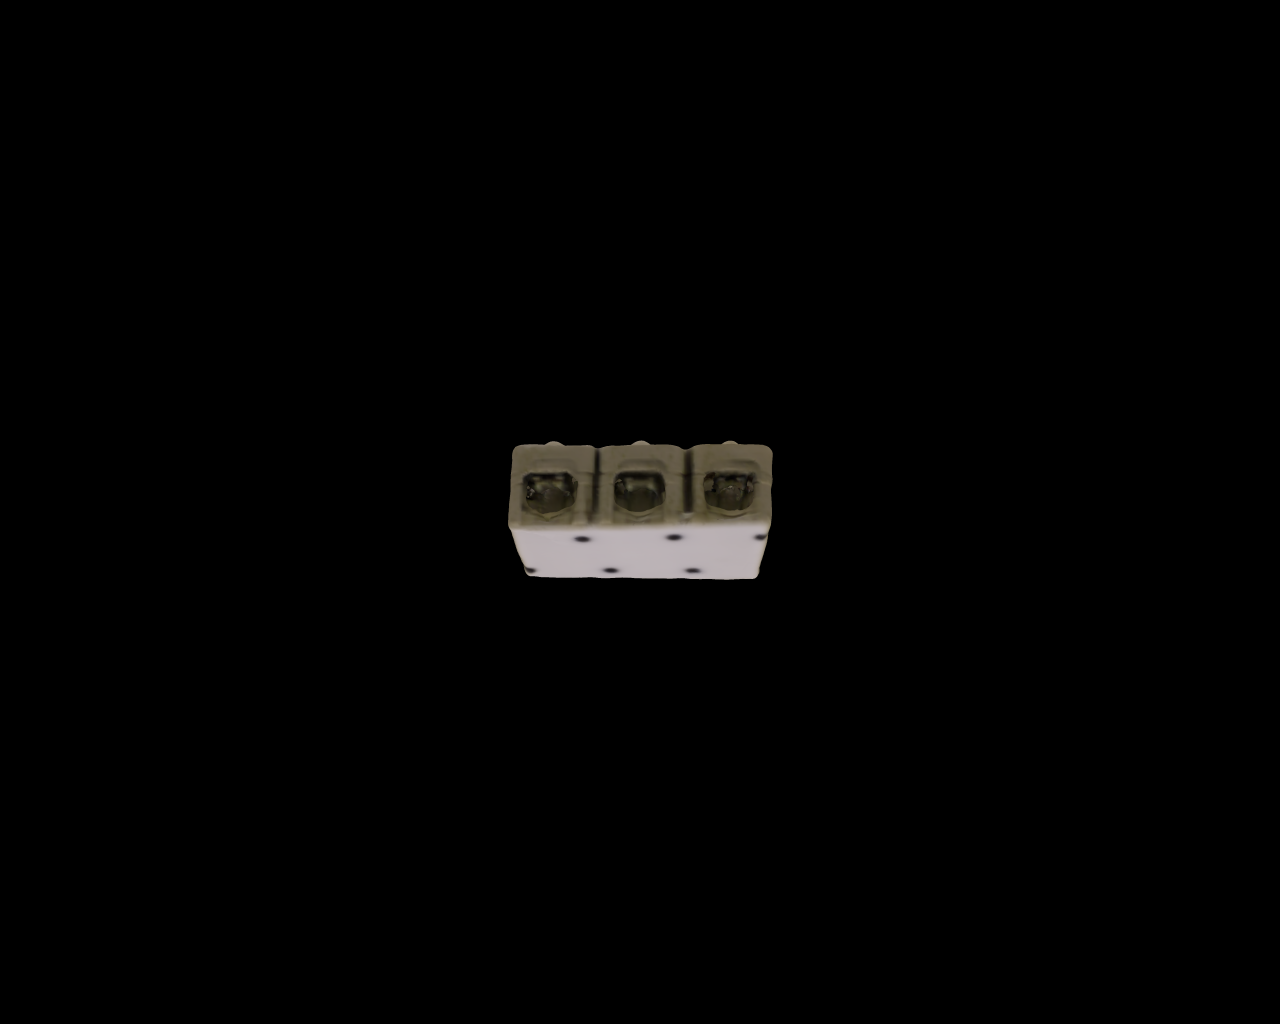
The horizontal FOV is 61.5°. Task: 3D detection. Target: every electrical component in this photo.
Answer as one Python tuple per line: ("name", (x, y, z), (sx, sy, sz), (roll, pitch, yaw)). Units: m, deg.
("electrical component", (0.001, -0.003, 0.650), (0.150, 0.062, 0.089), (0, -23, 0))
